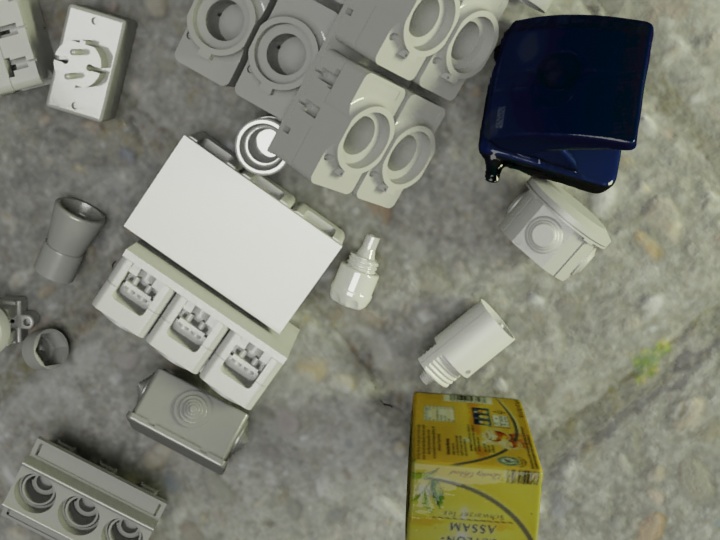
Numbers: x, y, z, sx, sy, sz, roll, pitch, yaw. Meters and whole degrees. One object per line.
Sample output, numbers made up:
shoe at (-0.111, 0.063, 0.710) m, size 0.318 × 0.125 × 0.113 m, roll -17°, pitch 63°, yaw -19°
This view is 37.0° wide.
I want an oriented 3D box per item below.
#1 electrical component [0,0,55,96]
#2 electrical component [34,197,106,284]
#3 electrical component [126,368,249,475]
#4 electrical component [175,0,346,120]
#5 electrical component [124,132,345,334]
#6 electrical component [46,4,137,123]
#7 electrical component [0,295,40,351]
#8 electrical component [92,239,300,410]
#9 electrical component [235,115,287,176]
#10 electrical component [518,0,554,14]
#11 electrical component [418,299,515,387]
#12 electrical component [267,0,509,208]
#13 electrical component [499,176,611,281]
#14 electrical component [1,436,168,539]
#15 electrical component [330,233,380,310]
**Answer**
electrical component at (-0.284, -0.186, 0.855) m, size 0.056 × 0.050 × 0.089 m, roll -13°, pitch 101°, yaw 6°
electrical component at (-0.243, -0.022, 0.892) m, size 0.044 × 0.044 × 0.065 m, roll 27°, pitch 106°, yaw -2°
electrical component at (-0.140, 0.125, 0.888) m, size 0.100 × 0.099 × 0.048 m, roll 28°, pitch 73°, yaw -1°
electrical component at (-0.052, -0.219, 0.821) m, size 0.105 × 0.060 × 0.186 m, roll 30°, pitch 102°, yaw 7°
electrical component at (-0.098, -0.033, 0.870) m, size 0.150 × 0.061 × 0.089 m, roll 35°, pitch 101°, yaw -4°
electrical component at (-0.216, -0.162, 0.843) m, size 0.047 × 0.075 × 0.083 m, roll 17°, pitch 102°, yaw 0°
electrical component at (-0.311, 0.045, 0.902) m, size 0.066 × 0.055 × 0.048 m, roll 4°, pitch 102°, yaw 3°
electrical component at (-0.132, 0.042, 0.873) m, size 0.150 × 0.089 × 0.061 m, roll 35°, pitch 101°, yaw -4°
electrical component at (-0.074, -0.100, 0.858) m, size 0.045 × 0.055 × 0.045 m, roll 1°, pitch 102°, yaw 3°
electrical component at (0.128, -0.250, 0.820) m, size 0.079 × 0.044 × 0.077 m, roll 30°, pitch 101°, yaw -3°
electrical component at (0.083, 0.066, 0.889) m, size 0.081 × 0.043 × 0.043 m, roll -40°, pitch 97°, yaw 10°
electrical component at (0.026, -0.146, 0.810) m, size 0.060 × 0.105 × 0.186 m, roll 38°, pitch 105°, yaw 36°
electrical component at (0.153, -0.033, 0.847) m, size 0.080 × 0.080 × 0.051 m, roll 38°, pitch 106°, yaw -5°
electrical component at (-0.233, 0.199, 0.925) m, size 0.121 × 0.063 × 0.078 m, roll 28°, pitch 102°, yaw -2°
electrical component at (0.000, 0.000, 0.885) m, size 0.035 × 0.035 × 0.061 m, roll 22°, pitch 100°, yaw -1°
